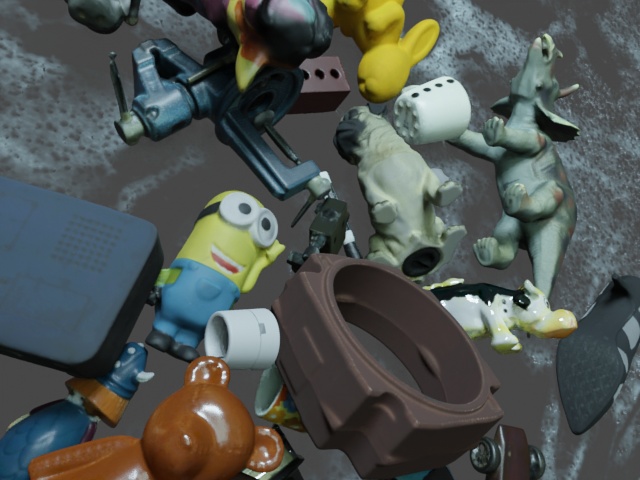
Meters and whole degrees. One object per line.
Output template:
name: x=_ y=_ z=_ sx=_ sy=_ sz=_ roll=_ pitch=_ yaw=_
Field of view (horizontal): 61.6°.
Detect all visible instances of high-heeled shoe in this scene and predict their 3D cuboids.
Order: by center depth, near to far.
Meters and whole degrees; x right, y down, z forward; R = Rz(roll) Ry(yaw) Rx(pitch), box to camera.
high-heeled shoe: x=0.398 y=0.156 z=0.745 sx=0.145 sy=0.086 sz=0.248 roll=37 pitch=74 yaw=-44

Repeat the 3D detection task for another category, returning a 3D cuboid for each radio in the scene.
radio: x=-0.259 y=0.021 z=0.439 sx=0.230 sy=0.073 sz=0.131 roll=16 pitch=64 yaw=-2

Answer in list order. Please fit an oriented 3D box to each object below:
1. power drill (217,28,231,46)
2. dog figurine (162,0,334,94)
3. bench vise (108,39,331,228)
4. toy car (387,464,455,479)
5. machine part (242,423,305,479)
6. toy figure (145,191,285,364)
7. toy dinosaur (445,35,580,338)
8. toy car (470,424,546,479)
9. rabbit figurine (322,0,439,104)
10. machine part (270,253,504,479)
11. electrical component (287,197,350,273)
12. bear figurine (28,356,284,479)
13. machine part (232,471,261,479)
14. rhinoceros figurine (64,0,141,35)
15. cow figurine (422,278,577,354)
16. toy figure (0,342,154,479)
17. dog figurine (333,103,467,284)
power drill: x=-0.127 y=-0.372 z=0.654 sx=0.207 sy=0.086 sz=0.232 roll=40 pitch=52 yaw=-26
dog figurine: x=-0.086 y=-0.231 z=0.510 sx=0.191 sy=0.108 sz=0.219 roll=9 pitch=41 yaw=-14
bench vise: x=-0.088 y=-0.126 z=0.576 sx=0.223 sy=0.128 sz=0.241 roll=-32 pitch=77 yaw=-36
toy car: x=0.069 y=0.260 z=0.507 sx=0.161 sy=0.103 sz=0.109 roll=-25 pitch=89 yaw=-57
machine part: x=-0.029 y=0.252 z=0.506 sx=0.084 sy=0.039 sz=0.139 roll=-31 pitch=84 yaw=-39
toy figure: x=-0.111 y=0.029 z=0.530 sx=0.082 sy=0.089 sz=0.180 roll=49 pitch=60 yaw=-46
toy dinosaur: x=0.297 y=-0.071 z=0.748 sx=0.192 sy=0.131 sz=0.404 roll=1 pitch=76 yaw=-24
toy car: x=0.198 y=0.306 z=0.581 sx=0.089 sy=0.053 sz=0.202 roll=17 pitch=68 yaw=-24
rabbit figurine: x=0.078 y=-0.272 z=0.737 sx=0.162 sy=0.122 sz=0.173 roll=-12 pitch=89 yaw=-38
machine part: x=0.061 y=0.109 z=0.512 sx=0.201 sy=0.087 sz=0.201 roll=13 pitch=33 yaw=-42
electrical component: x=-0.001 y=-0.003 z=0.591 sx=0.045 sy=0.078 sz=0.102 roll=17 pitch=59 yaw=16
bear figurine: x=-0.128 y=0.171 z=0.373 sx=0.196 sy=0.132 sz=0.120 roll=-33 pitch=78 yaw=-11
machine part: x=-0.091 y=0.278 z=0.430 sx=0.179 sy=0.056 sz=0.179 roll=2 pitch=70 yaw=-5
rhinoceros figurine: x=-0.226 y=-0.294 z=0.586 sx=0.073 sy=0.112 sz=0.190 roll=16 pitch=56 yaw=-22
cow figurine: x=0.199 y=0.084 z=0.620 sx=0.167 sy=0.068 sz=0.098 roll=-12 pitch=63 yaw=12
toy figure: x=-0.207 y=0.148 z=0.451 sx=0.064 sy=0.058 sz=0.154 roll=50 pitch=54 yaw=-7
dog figurine: x=0.084 y=-0.057 z=0.661 sx=0.121 sy=0.172 sz=0.191 roll=-9 pitch=42 yaw=-13
